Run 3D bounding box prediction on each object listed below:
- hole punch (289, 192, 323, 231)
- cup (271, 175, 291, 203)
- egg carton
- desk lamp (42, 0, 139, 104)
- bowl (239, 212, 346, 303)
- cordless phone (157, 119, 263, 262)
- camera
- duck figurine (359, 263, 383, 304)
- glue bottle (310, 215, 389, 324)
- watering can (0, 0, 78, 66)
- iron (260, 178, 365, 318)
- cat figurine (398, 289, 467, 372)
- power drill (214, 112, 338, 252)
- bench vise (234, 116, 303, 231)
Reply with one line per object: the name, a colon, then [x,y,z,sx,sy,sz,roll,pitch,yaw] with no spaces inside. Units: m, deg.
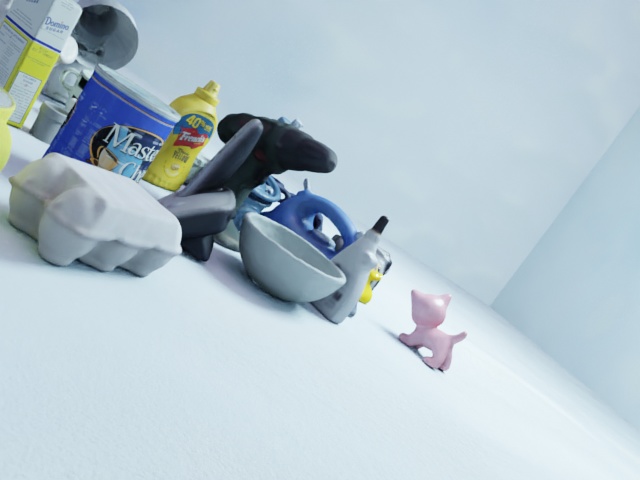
hole punch: [-0.045,-0.048,1.281,0.108,0.091,0.101,36,8,10]
cup: [-0.125,-0.092,1.200,0.117,0.095,0.092,37,8,15]
egg carton: [-0.200,-0.020,0.524,0.107,0.069,0.151,38,8,24]
desk lamp: [-0.432,-0.351,1.036,0.118,0.213,0.202,27,10,-44]
bowl: [-0.051,0.037,0.796,0.167,0.074,0.167,34,8,-5]
cordless phone: [-0.134,-0.078,0.732,0.094,0.185,0.147,32,8,-20]
camera: [0.082,0.040,1.242,0.136,0.101,0.143,36,8,9]
duck figurine: [0.075,0.064,1.121,0.105,0.086,0.077,33,8,-10]
glue bottle: [0.051,0.037,0.859,0.078,0.173,0.037,40,9,38]
watering can: [-0.429,-0.306,0.837,0.173,0.194,0.101,34,8,-8]
iron: [0.009,0.004,1.004,0.257,0.141,0.119,39,9,32]
cat figurine: [0.203,0.150,1.019,0.127,0.117,0.067,40,9,35]
power drill: [-0.100,-0.092,0.873,0.228,0.208,0.076,40,9,34]
bench vise: [-0.131,-0.146,1.033,0.206,0.219,0.122,39,9,32]
